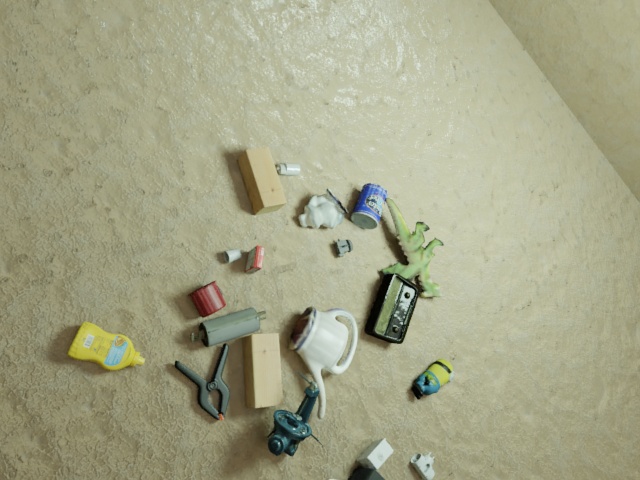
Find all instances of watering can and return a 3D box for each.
[{"bbox_3d":[-0.001,0.361,1.638,0.223,0.102,0.355,33,60,-13],"label":"watering can"}]

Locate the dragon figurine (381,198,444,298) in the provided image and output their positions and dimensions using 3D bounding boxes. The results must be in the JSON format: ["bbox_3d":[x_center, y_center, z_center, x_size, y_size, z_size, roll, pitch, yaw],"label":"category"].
[{"bbox_3d":[0.323,0.060,1.916,0.407,0.121,0.246,43,68,-13],"label":"dragon figurine"}]

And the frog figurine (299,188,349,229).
[{"bbox_3d":[0.006,-0.092,1.820,0.159,0.124,0.136,-37,104,4],"label":"frog figurine"}]
